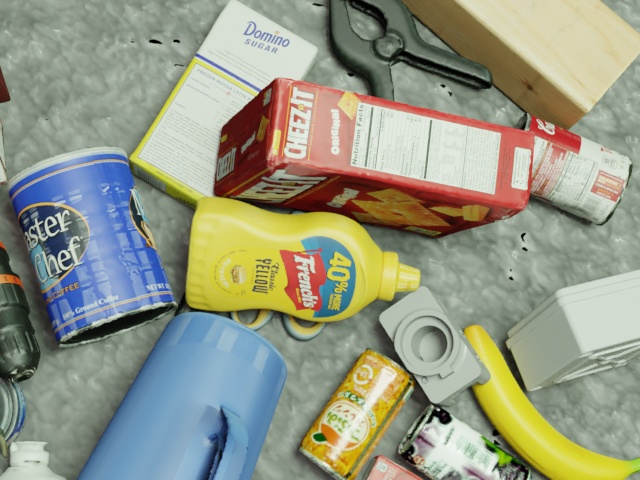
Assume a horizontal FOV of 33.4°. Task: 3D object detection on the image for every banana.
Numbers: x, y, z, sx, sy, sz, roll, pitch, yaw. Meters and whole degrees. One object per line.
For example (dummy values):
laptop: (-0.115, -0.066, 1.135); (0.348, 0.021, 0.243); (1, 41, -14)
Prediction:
banana: (0.188, 0.158, 0.921); (0.198, 0.037, 0.069); (39, 61, 2)

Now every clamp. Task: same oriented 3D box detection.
clamp: (0.058, -0.160, 0.966); (0.171, 0.039, 0.120); (43, 75, 10)

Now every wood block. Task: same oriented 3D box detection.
wood block: (0.174, -0.199, 0.956); (0.206, 0.091, 0.090); (42, 79, 3)

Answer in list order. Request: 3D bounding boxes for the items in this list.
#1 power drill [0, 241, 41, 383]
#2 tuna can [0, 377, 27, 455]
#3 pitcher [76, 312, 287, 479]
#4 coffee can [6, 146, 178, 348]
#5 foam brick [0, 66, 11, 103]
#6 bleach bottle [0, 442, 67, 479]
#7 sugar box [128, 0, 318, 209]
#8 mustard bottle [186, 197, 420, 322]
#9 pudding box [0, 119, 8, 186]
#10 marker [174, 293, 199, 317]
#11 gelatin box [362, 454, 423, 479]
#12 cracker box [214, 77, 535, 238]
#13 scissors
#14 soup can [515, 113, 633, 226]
power drill: (-0.333, 0.064, 0.864); (0.187, 0.057, 0.184); (-24, 63, -10)
tuna can: (-0.288, 0.141, 0.882); (0.086, 0.034, 0.086); (1, 80, -5)
pitcher: (-0.109, 0.177, 0.809); (0.149, 0.145, 0.242); (12, 57, 19)
coffee can: (-0.188, 0.006, 0.881); (0.102, 0.103, 0.140); (-19, 82, -8)
foam brick: (-0.309, -0.157, 0.927); (0.053, 0.051, 0.078); (-18, 82, -8)
bleach bottle: (-0.246, 0.288, 0.846); (0.102, 0.068, 0.251); (1, 77, -5)
sugar box: (-0.084, -0.115, 0.942); (0.093, 0.048, 0.176); (31, 75, 0)
mustard bottle: (-0.013, 0.022, 0.885); (0.191, 0.058, 0.096); (7, 119, -3)
pudding box: (-0.322, -0.070, 0.893); (0.113, 0.039, 0.090); (-14, 40, -9)
marker: (-0.133, 0.098, 0.911); (0.020, 0.020, 0.121); (26, 79, 0)
gelatin box: (0.059, 0.236, 0.896); (0.073, 0.030, 0.089); (31, 79, 1)
cracker box: (0.038, -0.058, 0.858); (0.213, 0.164, 0.072); (9, 80, -18)
scissors: (-0.006, 0.001, 0.941); (0.096, 0.016, 0.201); (32, 79, 0)
soup can: (0.215, -0.062, 0.945); (0.102, 0.068, 0.068); (23, 78, -1)
